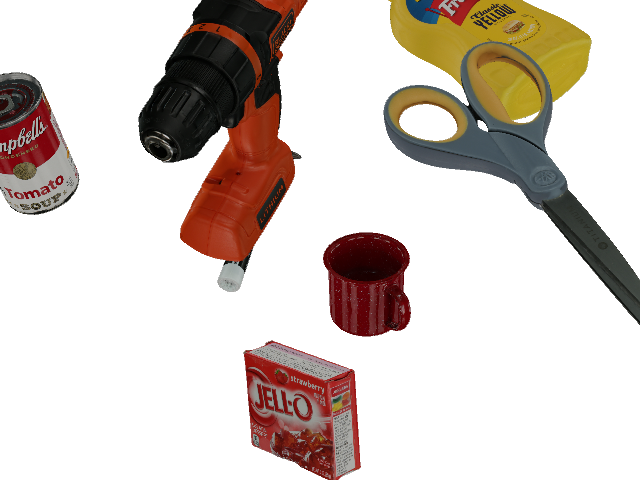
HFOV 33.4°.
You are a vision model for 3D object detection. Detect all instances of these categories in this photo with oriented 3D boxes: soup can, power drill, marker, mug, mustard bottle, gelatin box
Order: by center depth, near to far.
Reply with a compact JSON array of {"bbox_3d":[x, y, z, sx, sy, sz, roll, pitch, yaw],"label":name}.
[{"bbox_3d":[-0.058,-0.072,0.686,0.057,0.184,0.188,22,-37,11],"label":"power drill"},{"bbox_3d":[-0.014,0.116,0.734,0.030,0.073,0.089,-17,21,-40],"label":"gelatin box"},{"bbox_3d":[0.112,-0.173,0.839,0.096,0.058,0.192,-33,55,-20],"label":"mustard bottle"},{"bbox_3d":[-0.060,-0.009,0.890,0.020,0.121,0.020,10,-40,8],"label":"marker"},{"bbox_3d":[-0.249,-0.079,0.892,0.068,0.068,0.102,0,-42,11],"label":"soup can"},{"bbox_3d":[0.058,0.056,1.159,0.093,0.081,0.117,-26,42,-29],"label":"mug"}]

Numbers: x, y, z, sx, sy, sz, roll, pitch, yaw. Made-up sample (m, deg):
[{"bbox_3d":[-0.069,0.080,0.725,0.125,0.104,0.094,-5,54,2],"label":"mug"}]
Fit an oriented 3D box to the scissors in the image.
[{"bbox_3d":[0.087,-0.027,0.511,0.096,0.202,0.016,-12,-43,4],"label":"scissors"}]
